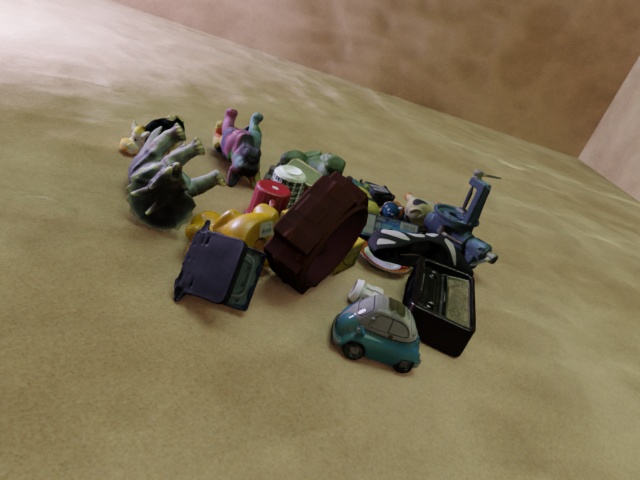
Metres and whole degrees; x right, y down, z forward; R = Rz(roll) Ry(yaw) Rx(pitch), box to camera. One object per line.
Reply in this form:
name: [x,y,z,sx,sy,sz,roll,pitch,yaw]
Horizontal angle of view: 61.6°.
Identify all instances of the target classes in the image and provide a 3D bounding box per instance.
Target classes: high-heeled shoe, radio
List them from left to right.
high-heeled shoe: [0.227,0.041,1.192,0.249,0.086,0.145,25,27,7]
radio: [0.238,0.125,1.083,0.131,0.073,0.230,24,26,4]

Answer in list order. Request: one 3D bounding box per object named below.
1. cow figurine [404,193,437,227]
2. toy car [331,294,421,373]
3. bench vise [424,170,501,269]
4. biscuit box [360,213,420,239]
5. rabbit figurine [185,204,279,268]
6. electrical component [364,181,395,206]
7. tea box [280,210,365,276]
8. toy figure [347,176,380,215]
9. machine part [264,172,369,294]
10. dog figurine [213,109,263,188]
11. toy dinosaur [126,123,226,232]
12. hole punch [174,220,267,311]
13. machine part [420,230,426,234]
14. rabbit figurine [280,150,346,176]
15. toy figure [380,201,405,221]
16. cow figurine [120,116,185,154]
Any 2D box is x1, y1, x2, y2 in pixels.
cow figurine: [0.327,-0.059,1.490,0.195,0.085,0.127,18,20,-12]
toy car: [0.106,0.149,0.910,0.162,0.102,0.109,20,27,1]
bench vise: [0.366,-0.051,1.328,0.129,0.240,0.224,3,27,-31]
biscuit box: [0.138,-0.026,1.289,0.202,0.059,0.063,13,-8,-19]
rabbit figurine: [-0.182,-0.003,1.006,0.173,0.121,0.162,21,32,32]
electrical component: [0.145,-0.130,1.531,0.119,0.047,0.075,10,27,-25]
tea box: [-0.002,-0.003,1.156,0.170,0.068,0.098,33,28,21]
toy figure: [0.102,-0.105,1.415,0.089,0.082,0.180,11,26,-16]
machine part: [0.000,-0.008,0.981,0.087,0.201,0.201,38,75,15]
dog figurine: [-0.209,-0.217,1.383,0.108,0.191,0.219,9,63,-30]
toy dinosaur: [-0.330,-0.137,1.104,0.192,0.131,0.405,-34,33,-17]
hole punch: [-0.160,0.050,0.880,0.116,0.142,0.092,16,-7,28]
machine part: [0.250,-0.002,1.374,0.084,0.039,0.139,17,23,-21]
rabbit figurine: [-0.021,-0.203,1.460,0.170,0.121,0.159,23,20,0]
toy figure: [0.186,-0.070,1.391,0.058,0.064,0.154,27,3,15]
cow figurine: [-0.401,-0.255,1.305,0.068,0.098,0.167,38,30,18]
